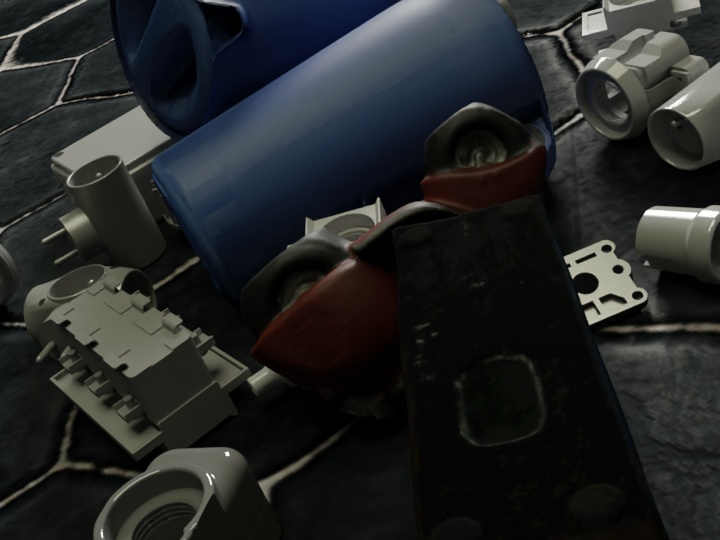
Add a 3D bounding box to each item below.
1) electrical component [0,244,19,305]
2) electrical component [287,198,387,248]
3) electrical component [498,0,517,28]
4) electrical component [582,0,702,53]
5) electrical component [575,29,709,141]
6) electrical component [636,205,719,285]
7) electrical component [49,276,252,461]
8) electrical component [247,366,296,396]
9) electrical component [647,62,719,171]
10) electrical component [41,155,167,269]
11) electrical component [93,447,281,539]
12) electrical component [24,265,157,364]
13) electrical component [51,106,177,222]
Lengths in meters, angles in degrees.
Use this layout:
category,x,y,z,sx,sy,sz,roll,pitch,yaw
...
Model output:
category,x,y,z,sx,sy,sz,roll,pitch,yaw
electrical component,-0.297,0.008,0.789,0.080,0.080,0.051,-7,39,23
electrical component,0.000,0.000,0.624,0.081,0.063,0.042,-14,39,12
electrical component,0.080,-0.202,0.912,0.077,0.043,0.079,-31,31,-14
electrical component,0.202,-0.171,0.765,0.081,0.063,0.042,-11,33,19
electrical component,0.180,-0.121,0.707,0.057,0.058,0.078,-32,32,-22
electrical component,0.174,-0.015,0.563,0.040,0.040,0.046,-40,30,-27
electrical component,-0.130,0.052,0.626,0.079,0.063,0.121,-36,33,-23
electrical component,-0.035,0.049,0.600,0.061,0.035,0.035,-34,32,-15
electrical component,0.229,-0.094,0.647,0.077,0.043,0.079,-36,33,-22
electrical component,-0.193,-0.032,0.784,0.079,0.077,0.043,-33,32,-16
electrical component,-0.080,0.127,0.481,0.054,0.059,0.095,-6,34,25
electrical component,-0.184,0.035,0.704,0.077,0.044,0.079,-9,29,21
electrical component,-0.180,-0.084,0.879,0.109,0.056,0.109,-35,33,-21
